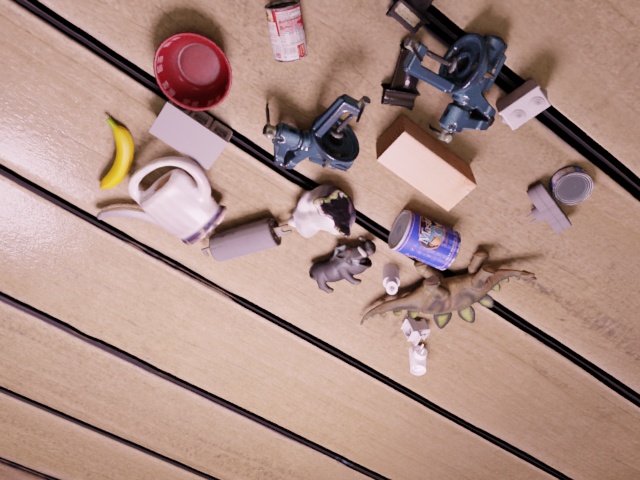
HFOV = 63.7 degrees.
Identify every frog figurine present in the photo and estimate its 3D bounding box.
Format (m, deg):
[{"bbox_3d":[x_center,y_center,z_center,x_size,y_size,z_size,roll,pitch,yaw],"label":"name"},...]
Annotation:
[{"bbox_3d":[0.004,-0.062,1.230,0.136,0.124,0.158,28,160,-24],"label":"frog figurine"}]

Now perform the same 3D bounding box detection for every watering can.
[{"bbox_3d":[-0.372,-0.075,1.239,0.343,0.106,0.221,-27,120,34],"label":"watering can"}]
